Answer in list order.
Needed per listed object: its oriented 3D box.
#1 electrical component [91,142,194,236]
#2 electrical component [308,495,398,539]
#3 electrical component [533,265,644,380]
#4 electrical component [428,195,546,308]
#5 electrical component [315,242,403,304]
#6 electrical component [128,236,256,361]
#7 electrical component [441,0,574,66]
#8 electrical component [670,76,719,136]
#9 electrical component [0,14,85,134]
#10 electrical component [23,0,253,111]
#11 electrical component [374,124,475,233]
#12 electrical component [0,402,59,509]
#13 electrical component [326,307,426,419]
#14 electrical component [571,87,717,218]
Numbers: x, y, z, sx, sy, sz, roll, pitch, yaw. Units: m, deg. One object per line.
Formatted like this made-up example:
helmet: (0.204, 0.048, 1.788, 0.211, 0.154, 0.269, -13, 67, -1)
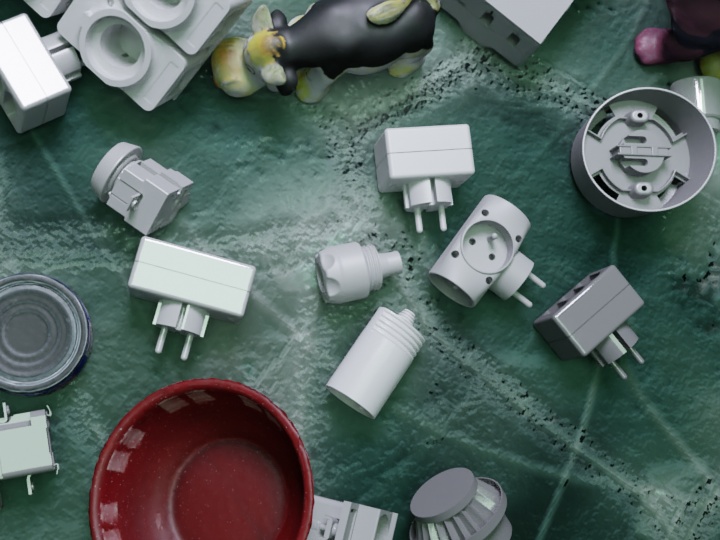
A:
electrical component: (-0.159, -0.060, 0.775, 0.055, 0.066, 0.048, 34, 112, 4)
electrical component: (-0.023, 0.220, 0.746, 0.063, 0.079, 0.121, 10, 78, 21)
electrical component: (0.186, 0.048, 0.824, 0.066, 0.047, 0.076, -39, 89, -14)
electrical component: (0.105, -0.004, 0.819, 0.079, 0.044, 0.077, 38, 77, -3)
electrical component: (0.000, 0.000, 0.800, 0.062, 0.043, 0.043, -11, 83, -14)
electrical component: (-0.126, 0.026, 0.770, 0.083, 0.047, 0.075, 16, 78, -8)
electrical component: (0.140, -0.249, 0.856, 0.089, 0.062, 0.150, 38, 77, -2)
electrical component: (0.274, -0.121, 0.870, 0.040, 0.040, 0.078, 0, 81, -10)
electrical component: (-0.228, -0.149, 0.781, 0.077, 0.047, 0.065, -30, 88, -26)
electrical component: (-0.182, -0.215, 0.761, 0.186, 0.060, 0.105, 42, 115, -4)
electrical component: (0.050, -0.066, 0.817, 0.066, 0.047, 0.076, -5, 82, -11)
electrical component: (-0.242, 0.122, 0.737, 0.064, 0.042, 0.081, -9, 83, -15)
electrical component: (0.015, 0.064, 0.792, 0.043, 0.043, 0.081, 35, 77, -3)
electrical component: (0.218, -0.090, 0.843, 0.099, 0.064, 0.099, 2, 81, -10)
